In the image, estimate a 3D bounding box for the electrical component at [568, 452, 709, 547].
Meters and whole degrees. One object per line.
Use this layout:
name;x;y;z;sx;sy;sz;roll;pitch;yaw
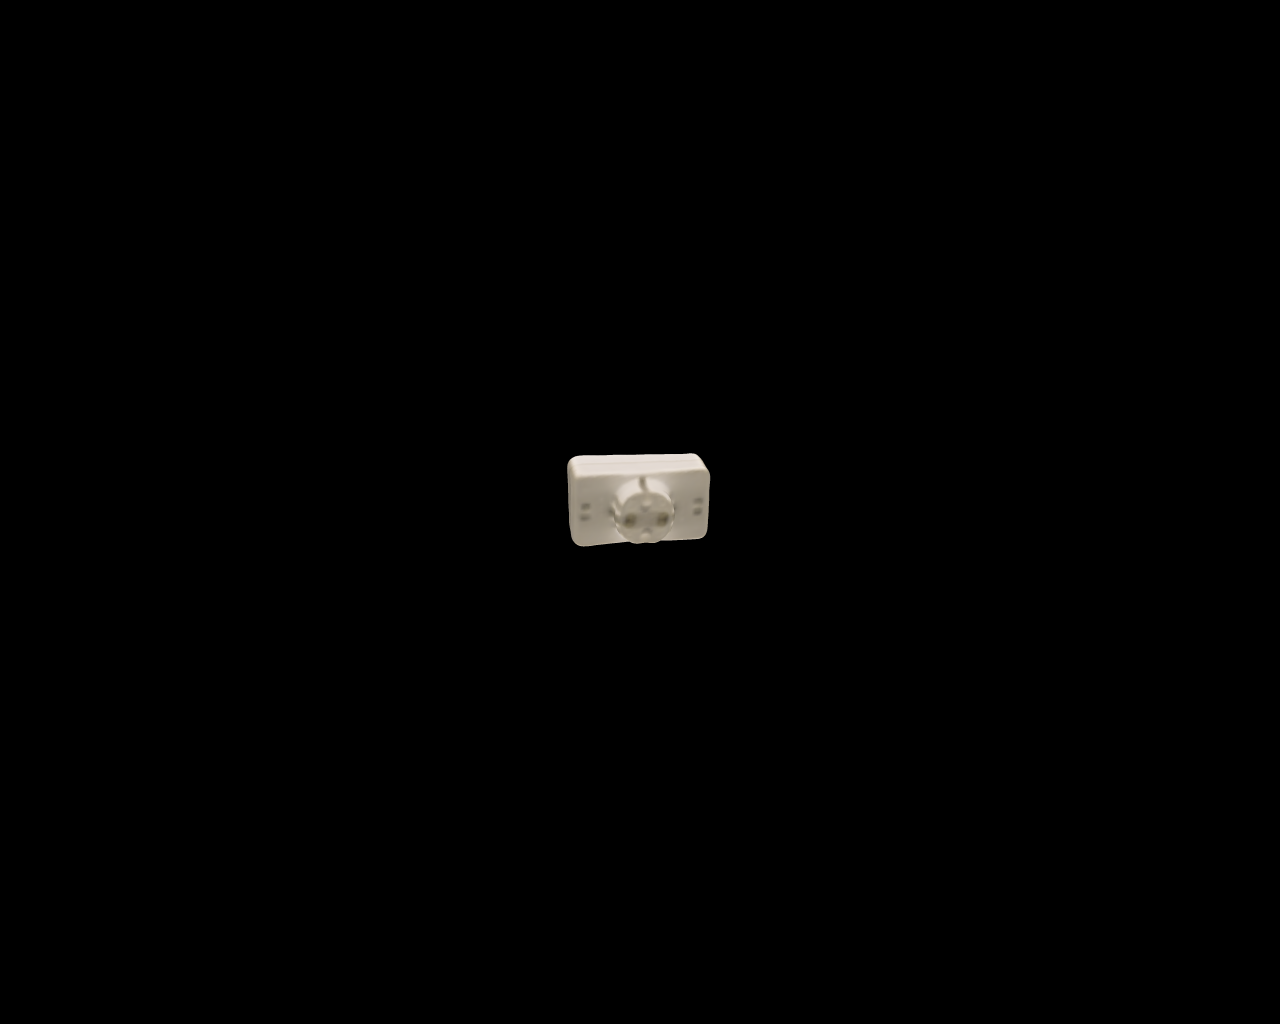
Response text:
electrical component;0.001;-0.003;0.650;0.083;0.047;0.076;-3;20;-7
